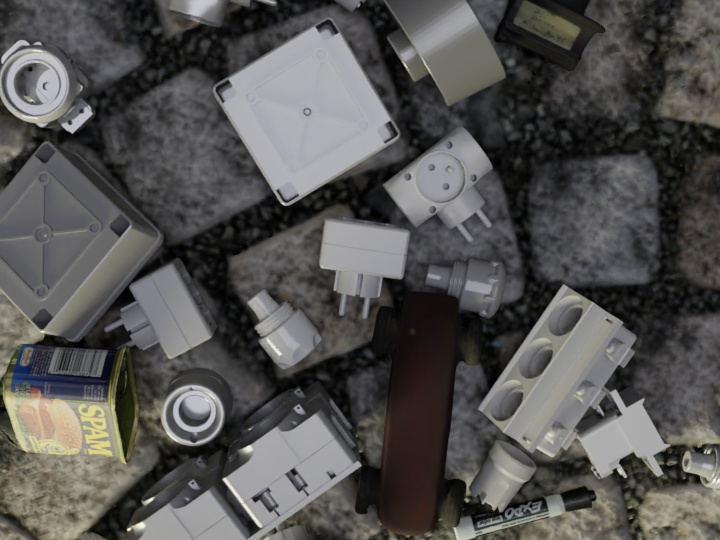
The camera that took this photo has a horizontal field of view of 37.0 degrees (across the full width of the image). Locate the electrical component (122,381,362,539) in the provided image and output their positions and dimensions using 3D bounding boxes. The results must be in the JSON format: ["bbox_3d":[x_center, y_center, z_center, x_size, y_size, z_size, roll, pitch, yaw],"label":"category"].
[{"bbox_3d":[-0.095,0.166,0.834,0.186,0.105,0.060,-36,97,1],"label":"electrical component"}]

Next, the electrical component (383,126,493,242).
[{"bbox_3d":[0.072,-0.059,0.849,0.077,0.044,0.079,-38,97,2],"label":"electrical component"}]

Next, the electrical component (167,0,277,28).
[{"bbox_3d":[-0.099,-0.224,0.821,0.079,0.043,0.077,16,95,-5],"label":"electrical component"}]

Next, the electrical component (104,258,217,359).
[{"bbox_3d":[-0.163,0.038,0.846,0.077,0.047,0.065,-28,97,0],"label":"electrical component"}]

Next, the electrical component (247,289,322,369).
[{"bbox_3d":[-0.064,0.044,0.854,0.043,0.043,0.062,-38,96,2],"label":"electrical component"}]

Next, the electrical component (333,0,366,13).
[{"bbox_3d":[-0.021,-0.229,0.827,0.065,0.044,0.044,33,94,-11],"label":"electrical component"}]

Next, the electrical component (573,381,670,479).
[{"bbox_3d":[0.210,0.134,0.879,0.064,0.042,0.081,-30,96,2],"label":"electrical component"}]

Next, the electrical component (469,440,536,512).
[{"bbox_3d":[0.116,0.169,0.880,0.040,0.040,0.046,31,100,-6],"label":"electrical component"}]

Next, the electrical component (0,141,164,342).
[{"bbox_3d":[-0.224,-0.021,0.812,0.109,0.056,0.108,41,93,20],"label":"electrical component"}]

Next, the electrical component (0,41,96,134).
[{"bbox_3d":[-0.240,-0.140,0.816,0.058,0.057,0.078,-43,97,2],"label":"electrical component"}]

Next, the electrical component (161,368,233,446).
[{"bbox_3d":[-0.130,0.110,0.855,0.055,0.047,0.055,0,96,-3],"label":"electrical component"}]

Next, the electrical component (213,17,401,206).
[{"bbox_3d":[-0.041,-0.121,0.829,0.109,0.056,0.108,-31,97,1],"label":"electrical component"}]

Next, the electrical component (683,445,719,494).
[{"bbox_3d":[0.299,0.164,0.887,0.062,0.043,0.043,12,96,-3],"label":"electrical component"}]

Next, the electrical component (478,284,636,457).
[{"bbox_3d":[0.160,0.083,0.859,0.063,0.079,0.121,32,94,-28],"label":"electrical component"}]

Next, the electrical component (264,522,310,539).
[{"bbox_3d":[-0.056,0.231,0.869,0.047,0.065,0.076,-23,68,0],"label":"electrical component"}]

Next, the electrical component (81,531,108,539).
[{"bbox_3d":[-0.207,0.242,0.867,0.055,0.045,0.045,29,94,-6],"label":"electrical component"}]

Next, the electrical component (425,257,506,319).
[{"bbox_3d":[0.083,0.010,0.858,0.062,0.048,0.048,13,96,2],"label":"electrical component"}]

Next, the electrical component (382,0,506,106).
[{"bbox_3d":[0.056,-0.174,0.806,0.060,0.108,0.108,-32,97,7],"label":"electrical component"}]

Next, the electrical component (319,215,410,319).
[{"bbox_3d":[0.000,0.000,0.850,0.066,0.047,0.076,8,96,-4],"label":"electrical component"}]
